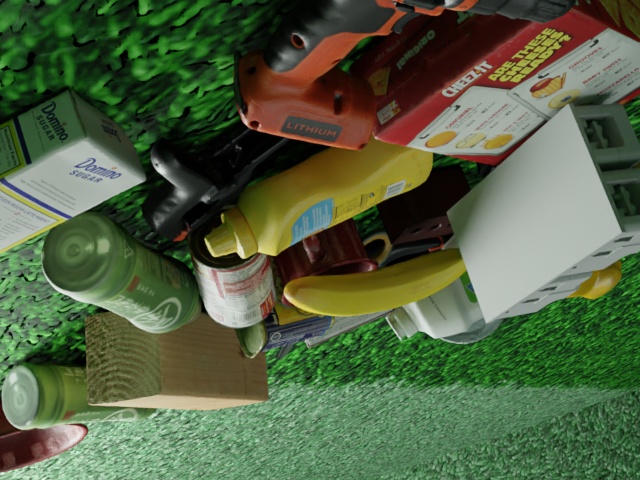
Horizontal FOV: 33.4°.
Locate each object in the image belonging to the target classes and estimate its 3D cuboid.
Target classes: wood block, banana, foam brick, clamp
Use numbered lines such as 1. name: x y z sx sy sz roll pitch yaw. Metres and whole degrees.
1. wood block: -0.144 0.127 1.115 0.090 0.091 0.205 -12 165 25
2. banana: 0.054 0.036 0.943 0.197 0.037 0.070 -15 142 -22
3. foam brick: 0.102 -0.033 1.028 0.078 0.051 0.053 -11 158 -27
4. clamp: -0.087 -0.047 0.794 0.164 0.036 0.210 -26 171 -40
5. clamp: 0.048 0.023 1.144 0.171 0.039 0.120 -27 165 8

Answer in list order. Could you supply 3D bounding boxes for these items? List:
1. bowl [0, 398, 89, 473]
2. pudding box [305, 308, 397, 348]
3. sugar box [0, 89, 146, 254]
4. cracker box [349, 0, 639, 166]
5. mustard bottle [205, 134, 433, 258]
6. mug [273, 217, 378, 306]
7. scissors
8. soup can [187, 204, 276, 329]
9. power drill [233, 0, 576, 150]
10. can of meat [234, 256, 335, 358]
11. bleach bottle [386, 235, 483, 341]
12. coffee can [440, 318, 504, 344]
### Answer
1. bowl: -0.351 0.218 1.223 0.162 0.055 0.162 -19 160 -7
2. pudding box: 0.035 0.081 1.236 0.113 0.039 0.090 -26 -177 11
3. sugar box: -0.217 -0.033 0.724 0.176 0.048 0.093 -28 160 7
4. cracker box: 0.151 -0.131 0.797 0.164 0.072 0.213 -35 155 33
5. mustard bottle: -0.004 -0.036 0.864 0.191 0.058 0.096 -27 168 -13
6. mug: -0.006 0.001 0.965 0.093 0.081 0.117 -23 161 5
7. scissors: 0.017 0.052 1.111 0.096 0.016 0.202 -4 134 -22
8. soup can: -0.076 0.025 0.944 0.068 0.068 0.102 -18 145 -8
9. power drill: 0.041 -0.131 0.664 0.184 0.057 0.188 11 146 -25
10. can of meat: -0.043 0.055 1.042 0.083 0.102 0.058 -13 158 -28
11. bleach bottle: 0.171 0.011 1.064 0.251 0.102 0.068 -34 166 0
12. coffee can: 0.162 0.059 1.202 0.103 0.103 0.140 -25 176 10
